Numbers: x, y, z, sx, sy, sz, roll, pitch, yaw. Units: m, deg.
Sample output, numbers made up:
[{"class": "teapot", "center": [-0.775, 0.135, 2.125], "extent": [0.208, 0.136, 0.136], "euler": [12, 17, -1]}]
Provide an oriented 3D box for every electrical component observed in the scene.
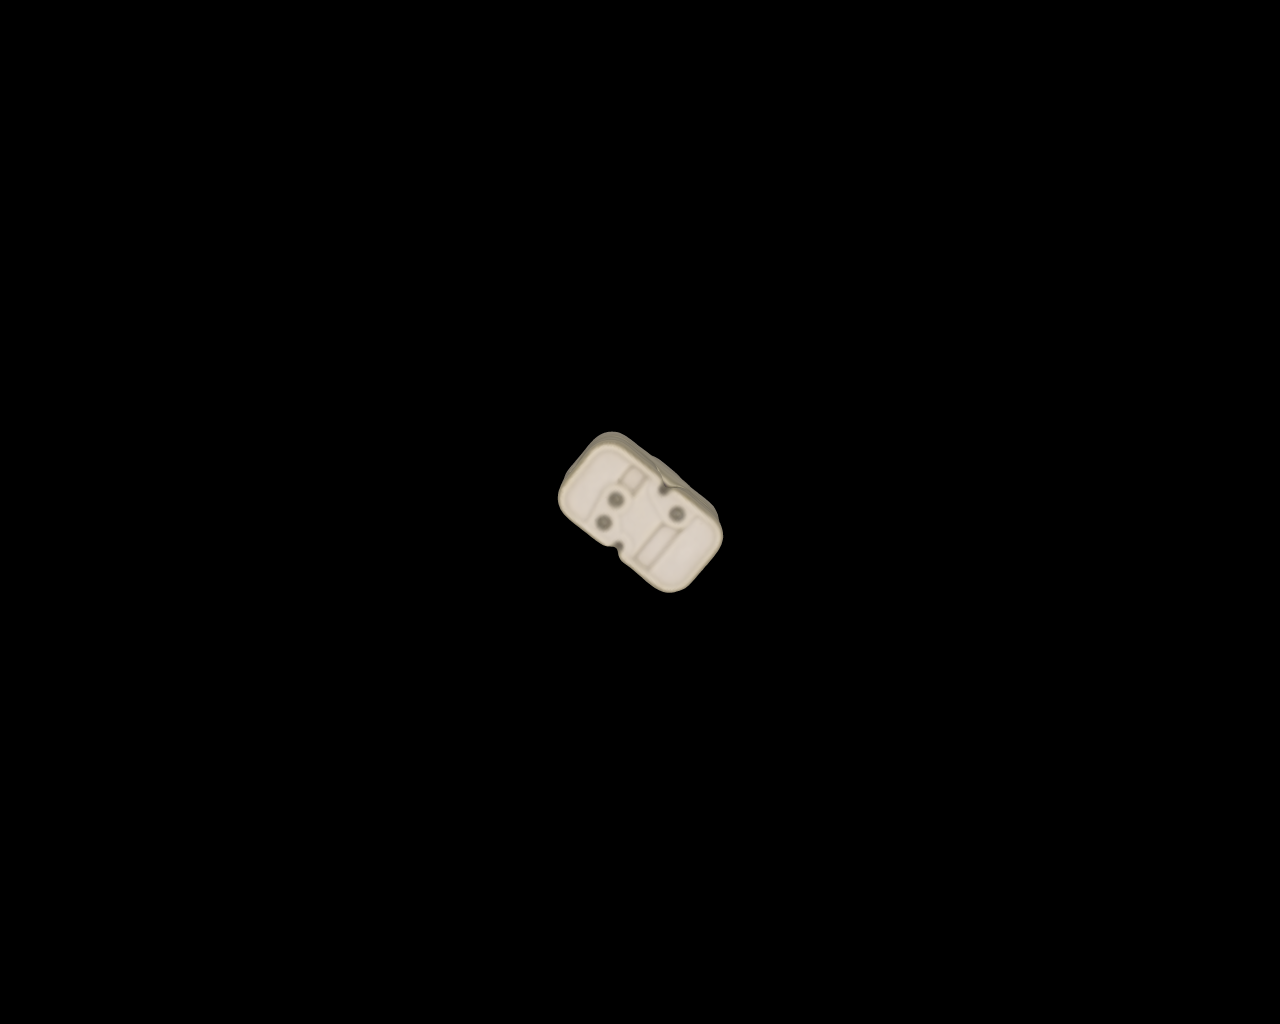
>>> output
[{"class": "electrical component", "center": [0.001, -0.003, 0.650], "extent": [0.095, 0.053, 0.059], "euler": [38, 9, -7]}]
